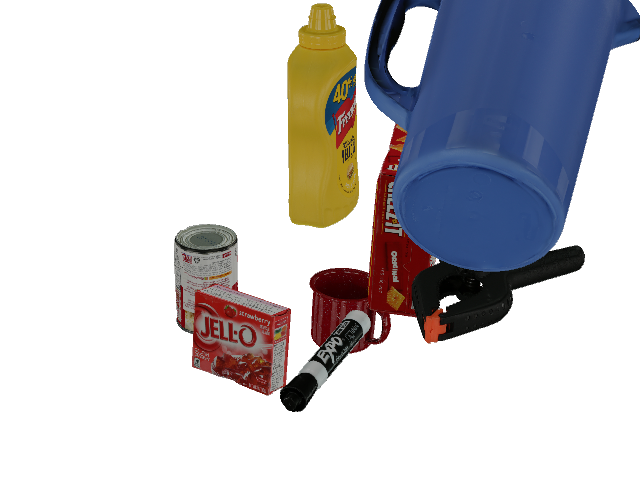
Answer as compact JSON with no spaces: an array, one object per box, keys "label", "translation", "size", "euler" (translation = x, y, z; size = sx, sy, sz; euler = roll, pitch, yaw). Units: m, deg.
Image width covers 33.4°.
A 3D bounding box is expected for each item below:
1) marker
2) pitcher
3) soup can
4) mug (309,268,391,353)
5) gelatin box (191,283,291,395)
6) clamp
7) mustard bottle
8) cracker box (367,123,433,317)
[{"label":"marker","translation":[0.004,0.080,0.716],"size":[0.020,0.020,0.121],"euler":[0,22,25]},{"label":"pitcher","translation":[0.116,-0.102,0.729],"size":[0.149,0.242,0.145],"euler":[-23,-56,41]},{"label":"soup can","translation":[-0.122,0.042,1.146],"size":[0.068,0.102,0.068],"euler":[1,25,-1]},{"label":"mug","translation":[0.040,0.095,1.361],"size":[0.117,0.081,0.093],"euler":[20,29,31]},{"label":"gelatin box","translation":[-0.070,0.084,0.919],"size":[0.089,0.073,0.030],"euler":[16,21,32]},{"label":"clamp","translation":[0.139,0.033,1.025],"size":[0.165,0.036,0.209],"euler":[18,33,31]},{"label":"mustard bottle","translation":[0.002,-0.115,0.952],"size":[0.058,0.192,0.096],"euler":[10,28,21]},{"label":"cracker box","translation":[0.102,-0.033,1.223],"size":[0.072,0.164,0.213],"euler":[6,23,8]}]
